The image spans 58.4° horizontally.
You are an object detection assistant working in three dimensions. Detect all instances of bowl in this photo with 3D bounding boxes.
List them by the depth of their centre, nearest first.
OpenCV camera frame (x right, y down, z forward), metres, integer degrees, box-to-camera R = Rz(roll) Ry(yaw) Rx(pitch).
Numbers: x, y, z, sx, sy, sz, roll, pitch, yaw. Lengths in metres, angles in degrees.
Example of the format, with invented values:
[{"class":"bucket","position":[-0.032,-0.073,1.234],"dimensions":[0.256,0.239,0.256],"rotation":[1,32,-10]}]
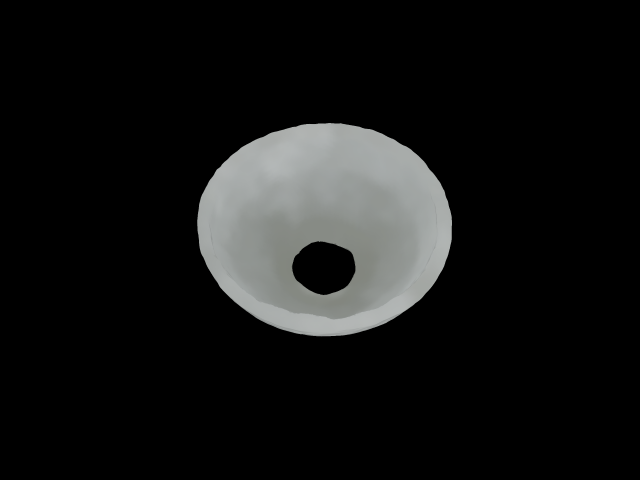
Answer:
[{"class":"bowl","position":[0.004,0.001,0.400],"dimensions":[0.167,0.075,0.167],"rotation":[0,56,0]}]
